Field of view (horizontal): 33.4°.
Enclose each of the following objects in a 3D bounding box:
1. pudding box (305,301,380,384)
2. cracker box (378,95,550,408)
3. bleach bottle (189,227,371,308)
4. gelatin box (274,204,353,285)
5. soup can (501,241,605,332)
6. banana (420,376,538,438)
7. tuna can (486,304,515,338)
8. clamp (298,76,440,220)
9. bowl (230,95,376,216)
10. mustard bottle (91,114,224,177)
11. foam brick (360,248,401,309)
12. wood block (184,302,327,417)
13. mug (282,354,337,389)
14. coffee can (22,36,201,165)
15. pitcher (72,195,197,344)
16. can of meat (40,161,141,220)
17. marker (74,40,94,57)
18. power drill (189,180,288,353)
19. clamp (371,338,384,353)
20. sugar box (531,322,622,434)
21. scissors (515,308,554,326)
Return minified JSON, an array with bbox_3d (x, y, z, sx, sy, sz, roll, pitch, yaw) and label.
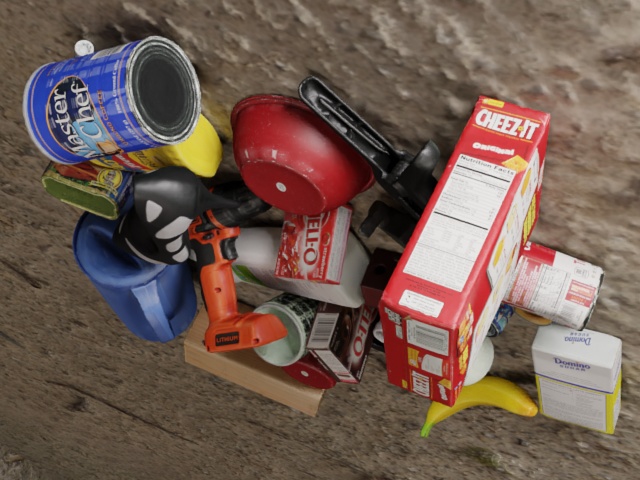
[{"bbox_3d":[0.031,0.103,1.282,0.039,0.113,0.090,1,147,34],"label":"pudding box"},{"bbox_3d":[0.123,0.011,0.905,0.072,0.213,0.164,20,154,17],"label":"cracker box"},{"bbox_3d":[-0.062,0.020,1.268,0.251,0.068,0.102,8,151,36],"label":"bleach bottle"},{"bbox_3d":[-0.008,0.001,1.149,0.073,0.089,0.030,4,171,39],"label":"gelatin box"},{"bbox_3d":[0.219,0.042,1.047,0.102,0.068,0.068,20,154,8],"label":"soup can"},{"bbox_3d":[0.206,0.210,1.387,0.037,0.069,0.198,12,156,-36],"label":"banana"},{"bbox_3d":[0.167,0.070,1.166,0.086,0.033,0.086,32,164,10],"label":"tuna can"},{"bbox_3d":[0.068,-0.068,0.984,0.165,0.036,0.209,37,174,31],"label":"clamp"},{"bbox_3d":[-0.026,-0.073,1.064,0.162,0.055,0.162,20,154,10],"label":"bowl"},{"bbox_3d":[-0.203,-0.109,1.148,0.192,0.058,0.096,7,156,35],"label":"mustard bottle"},{"bbox_3d":[0.092,0.050,1.197,0.078,0.053,0.051,13,152,22],"label":"foam brick"},{"bbox_3d":[-0.081,0.162,1.523,0.206,0.090,0.090,23,154,6],"label":"wood block"},{"bbox_3d":[0.006,0.147,1.426,0.117,0.081,0.093,0,145,42],"label":"mug"},{"bbox_3d":[-0.200,-0.132,1.027,0.141,0.102,0.102,-6,141,34],"label":"coffee can"},{"bbox_3d":[-0.226,0.054,1.392,0.145,0.149,0.243,19,157,11],"label":"pitcher"},{"bbox_3d":[-0.258,-0.080,1.227,0.102,0.084,0.057,20,153,9],"label":"can of meat"},{"bbox_3d":[-0.249,-0.170,1.118,0.020,0.020,0.121,26,155,-3],"label":"marker"},{"bbox_3d":[-0.097,0.029,1.210,0.185,0.057,0.187,-14,90,48],"label":"power drill"},{"bbox_3d":[0.103,0.137,1.369,0.171,0.039,0.120,26,150,11],"label":"clamp"},{"bbox_3d":[0.298,0.159,1.230,0.093,0.048,0.176,14,149,22],"label":"sugar box"},{"bbox_3d":[0.192,0.041,1.132,0.201,0.016,0.096,28,154,-6],"label":"scissors"}]
